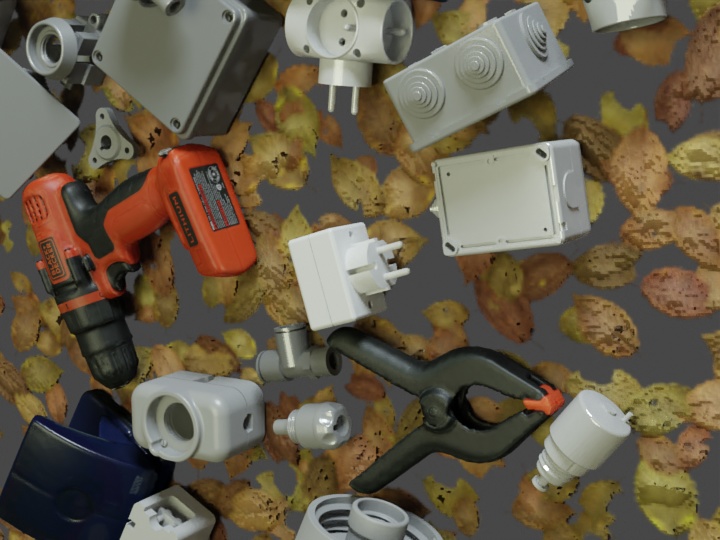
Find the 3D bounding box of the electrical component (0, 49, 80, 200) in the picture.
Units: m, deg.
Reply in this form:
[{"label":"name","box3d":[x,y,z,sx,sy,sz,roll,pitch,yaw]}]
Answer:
[{"label":"electrical component","box3d":[-0.289,-0.121,0.865,0.099,0.048,0.100,-46,116,0]}]

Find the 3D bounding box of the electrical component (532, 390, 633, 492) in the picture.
[{"label":"electrical component","box3d":[0.138,0.112,0.687,0.040,0.040,0.078,44,117,18]}]

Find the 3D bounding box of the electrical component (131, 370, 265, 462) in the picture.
[{"label":"electrical component","box3d":[-0.129,0.114,0.838,0.095,0.059,0.053,5,100,31]}]

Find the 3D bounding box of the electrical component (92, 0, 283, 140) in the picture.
[{"label":"electrical component","box3d":[-0.129,-0.170,0.795,0.109,0.056,0.108,41,116,20]}]

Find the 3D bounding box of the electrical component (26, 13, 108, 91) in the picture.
[{"label":"electrical component","box3d":[-0.231,-0.175,0.856,0.048,0.055,0.066,38,115,21]}]

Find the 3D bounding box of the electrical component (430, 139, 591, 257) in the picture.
[{"label":"electrical component","box3d":[0.091,-0.045,0.679,0.096,0.061,0.061,-6,95,32]}]

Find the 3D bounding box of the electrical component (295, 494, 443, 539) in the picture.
[{"label":"electrical component","box3d":[0.007,0.193,0.744,0.108,0.108,0.060,21,102,27]}]

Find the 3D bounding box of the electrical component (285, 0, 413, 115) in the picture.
[{"label":"electrical component","box3d":[-0.009,-0.146,0.733,0.077,0.044,0.079,11,103,30]}]

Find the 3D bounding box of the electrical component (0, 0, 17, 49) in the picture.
[{"label":"electrical component","box3d":[-0.330,-0.215,0.892,0.062,0.096,0.061,26,113,-6]}]

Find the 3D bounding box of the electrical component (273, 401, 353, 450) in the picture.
[{"label":"electrical component","box3d":[-0.038,0.116,0.798,0.061,0.035,0.035,-7,94,35]}]

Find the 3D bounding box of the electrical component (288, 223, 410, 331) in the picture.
[{"label":"electrical component","box3d":[0.000,0.000,0.749,0.077,0.047,0.065,-16,90,32]}]

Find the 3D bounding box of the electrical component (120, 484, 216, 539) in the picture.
[{"label":"electrical component","box3d":[-0.161,0.227,0.877,0.050,0.056,0.089,34,113,22]}]

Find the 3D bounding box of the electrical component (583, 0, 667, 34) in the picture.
[{"label":"electrical component","box3d":[0.167,-0.183,0.620,0.079,0.044,0.077,-7,94,32]}]

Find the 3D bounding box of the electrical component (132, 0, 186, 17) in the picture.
[{"label":"electrical component","box3d":[-0.145,-0.201,0.739,0.062,0.043,0.043,50,119,14]}]

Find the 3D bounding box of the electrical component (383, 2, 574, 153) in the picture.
[{"label":"electrical component","box3d":[0.072,-0.120,0.658,0.100,0.100,0.048,-24,98,32]}]
